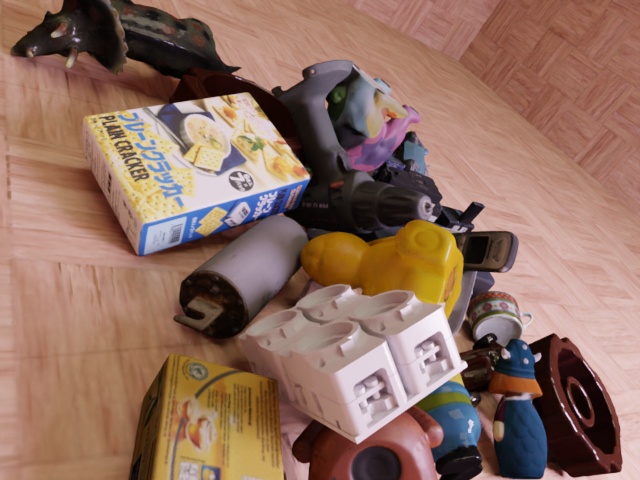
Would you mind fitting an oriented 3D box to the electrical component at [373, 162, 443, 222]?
[{"bbox_3d":[0.135,-0.057,0.893,0.134,0.115,0.058,18,37,-26],"label":"electrical component"}]

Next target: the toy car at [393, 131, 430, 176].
[{"bbox_3d":[0.171,-0.133,1.062,0.102,0.109,0.162,40,33,-28],"label":"toy car"}]

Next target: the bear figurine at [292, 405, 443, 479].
[{"bbox_3d":[0.036,0.175,0.479,0.120,0.131,0.196,-6,3,-2],"label":"bear figurine"}]

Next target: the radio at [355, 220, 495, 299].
[{"bbox_3d":[0.149,0.022,0.837,0.229,0.073,0.131,20,31,-27],"label":"radio"}]

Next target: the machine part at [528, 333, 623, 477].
[{"bbox_3d":[0.321,0.212,0.695,0.179,0.056,0.179,31,42,-33],"label":"machine part"}]

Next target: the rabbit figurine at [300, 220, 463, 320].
[{"bbox_3d":[0.067,0.028,0.600,0.173,0.121,0.162,11,8,22],"label":"rabbit figurine"}]

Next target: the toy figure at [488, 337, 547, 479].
[{"bbox_3d":[0.226,0.192,0.621,0.064,0.058,0.154,30,54,-42],"label":"toy figure"}]

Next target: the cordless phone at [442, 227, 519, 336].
[{"bbox_3d":[0.169,0.055,0.662,0.089,0.146,0.184,22,-10,-20],"label":"cordless phone"}]

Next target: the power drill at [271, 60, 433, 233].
[{"bbox_3d":[0.026,-0.108,0.659,0.086,0.232,0.207,-27,102,-38],"label":"power drill"}]

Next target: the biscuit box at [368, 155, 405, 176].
[{"bbox_3d":[0.074,-0.169,1.024,0.063,0.059,0.203,11,28,-37],"label":"biscuit box"}]

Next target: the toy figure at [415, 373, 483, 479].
[{"bbox_3d":[0.121,0.167,0.578,0.089,0.082,0.180,2,38,-21],"label":"toy figure"}]

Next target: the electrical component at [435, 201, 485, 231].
[{"bbox_3d":[0.232,-0.032,0.950,0.075,0.119,0.048,6,40,-36],"label":"electrical component"}]

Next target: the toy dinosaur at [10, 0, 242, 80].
[{"bbox_3d":[-0.252,-0.310,0.848,0.404,0.131,0.192,2,37,-40],"label":"toy dinosaur"}]

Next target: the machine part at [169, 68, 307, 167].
[{"bbox_3d":[-0.121,-0.181,0.852,0.201,0.087,0.202,-3,47,-48],"label":"machine part"}]

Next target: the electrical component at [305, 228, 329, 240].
[{"bbox_3d":[-0.002,-0.002,0.769,0.094,0.021,0.063,36,30,2],"label":"electrical component"}]

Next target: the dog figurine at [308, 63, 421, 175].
[{"bbox_3d":[0.036,-0.132,0.795,0.109,0.219,0.191,46,23,23],"label":"dog figurine"}]

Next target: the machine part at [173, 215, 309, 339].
[{"bbox_3d":[-0.075,0.034,0.586,0.079,0.079,0.243,36,28,4],"label":"machine part"}]

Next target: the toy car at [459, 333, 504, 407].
[{"bbox_3d":[0.205,0.167,0.697,0.202,0.053,0.089,5,44,-43],"label":"toy car"}]

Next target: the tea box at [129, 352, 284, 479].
[{"bbox_3d":[-0.082,0.173,0.381,0.098,0.068,0.170,22,30,-21],"label":"tea box"}]
